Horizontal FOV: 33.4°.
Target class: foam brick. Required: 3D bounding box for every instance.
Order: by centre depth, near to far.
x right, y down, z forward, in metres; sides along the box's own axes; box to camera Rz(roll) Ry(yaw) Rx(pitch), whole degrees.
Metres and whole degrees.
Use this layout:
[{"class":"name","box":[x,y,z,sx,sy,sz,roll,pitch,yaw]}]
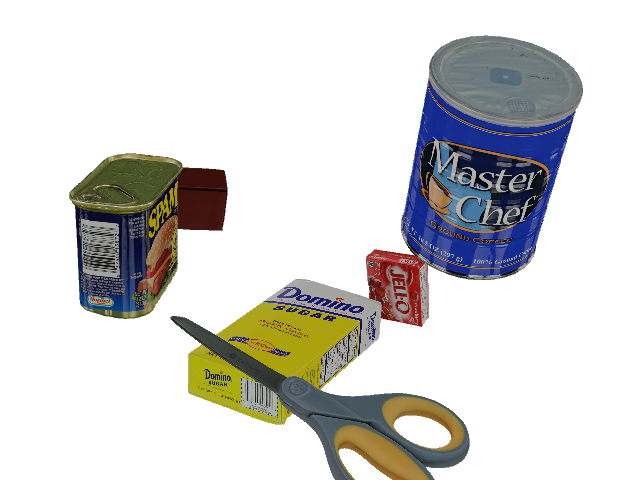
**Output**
[{"class":"foam brick","box":[-0.142,-0.046,1.164,0.078,0.051,0.053,3,28,-8]}]

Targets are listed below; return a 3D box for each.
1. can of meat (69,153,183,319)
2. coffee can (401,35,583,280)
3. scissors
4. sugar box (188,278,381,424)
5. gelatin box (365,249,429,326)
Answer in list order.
[{"class":"can of meat","box":[-0.133,-0.004,0.742,0.057,0.084,0.102,6,23,7]},{"class":"coffee can","box":[0.117,-0.057,0.752,0.102,0.140,0.103,4,41,-3]},{"class":"scissors","box":[0.006,0.089,0.633,0.096,0.016,0.202,-22,48,-34]},{"class":"sugar box","box":[-0.027,0.090,0.924,0.093,0.048,0.176,16,29,25]},{"class":"gelatin box","box":[0.097,0.059,1.340,0.073,0.089,0.030,10,31,26]}]
